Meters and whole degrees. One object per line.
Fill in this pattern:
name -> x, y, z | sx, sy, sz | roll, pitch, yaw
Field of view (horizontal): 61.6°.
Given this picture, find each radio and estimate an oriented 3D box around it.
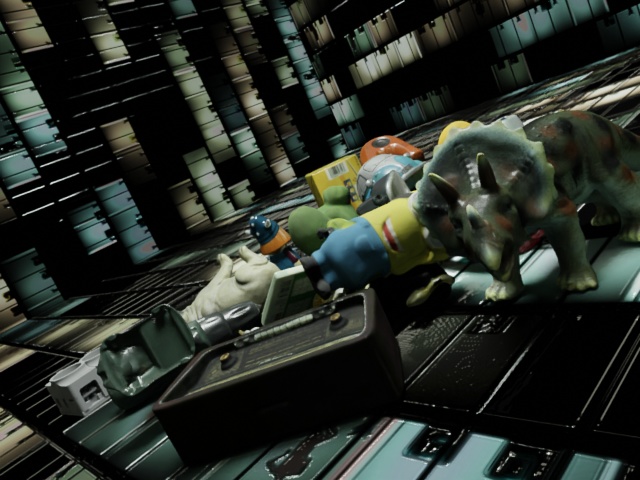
radio -> -0.035, 0.131, 0.536 | 0.230, 0.073, 0.131 | -21, 12, 15

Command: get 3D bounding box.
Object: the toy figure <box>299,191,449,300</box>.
toy figure -> 0.064, 0.000, 0.601 | 0.180, 0.082, 0.089 | -28, 26, -8

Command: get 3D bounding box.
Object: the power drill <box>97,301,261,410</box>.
power drill -> -0.184, 0.135, 0.696 | 0.232, 0.086, 0.207 | -31, -5, -9

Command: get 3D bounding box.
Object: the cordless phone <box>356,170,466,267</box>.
cordless phone -> 0.142, -0.026, 0.701 | 0.089, 0.146, 0.184 | -36, 11, -19

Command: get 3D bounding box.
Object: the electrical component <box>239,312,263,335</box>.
electrical component -> -0.056, 0.118, 0.714 | 0.078, 0.045, 0.102 | -16, 13, 41

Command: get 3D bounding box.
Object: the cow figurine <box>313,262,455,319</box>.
cow figurine -> 0.072, 0.068, 0.633 | 0.167, 0.068, 0.098 | -24, 17, 4

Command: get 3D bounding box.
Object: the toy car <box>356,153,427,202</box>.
toy car -> 0.115, -0.094, 0.930 | 0.109, 0.103, 0.161 | -36, -15, -22

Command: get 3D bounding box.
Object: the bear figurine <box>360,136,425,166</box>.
bear figurine -> 0.140, -0.104, 1.081 | 0.120, 0.195, 0.132 | -19, 36, -8

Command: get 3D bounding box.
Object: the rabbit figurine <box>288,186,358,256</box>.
rabbit figurine -> -0.002, -0.003, 0.886 | 0.121, 0.159, 0.170 | -22, -8, 20

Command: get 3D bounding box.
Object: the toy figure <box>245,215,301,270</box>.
toy figure -> -0.068, 0.024, 0.892 | 0.064, 0.154, 0.058 | -26, 10, 12

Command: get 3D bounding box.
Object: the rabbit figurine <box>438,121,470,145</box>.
rabbit figurine -> 0.232, -0.098, 0.795 | 0.122, 0.173, 0.162 | -25, 15, 16

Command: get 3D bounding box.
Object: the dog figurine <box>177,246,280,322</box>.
dog figurine -> -0.151, 0.116, 0.841 | 0.172, 0.121, 0.190 | -18, 26, 47

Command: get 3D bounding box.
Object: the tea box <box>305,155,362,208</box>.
tea box -> 0.053, -0.065, 1.015 | 0.098, 0.169, 0.068 | -25, 10, -10

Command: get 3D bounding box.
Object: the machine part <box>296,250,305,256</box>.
machine part -> -0.086, 0.060, 0.997 | 0.139, 0.039, 0.084 | -23, -17, -36

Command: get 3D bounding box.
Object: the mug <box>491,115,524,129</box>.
mug -> 0.388, -0.194, 1.076 | 0.081, 0.107, 0.109 | -28, 9, -9

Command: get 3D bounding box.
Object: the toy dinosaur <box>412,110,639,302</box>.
toy dinosaur -> 0.249, -0.066, 0.559 | 0.405, 0.192, 0.131 | -32, 15, -29
